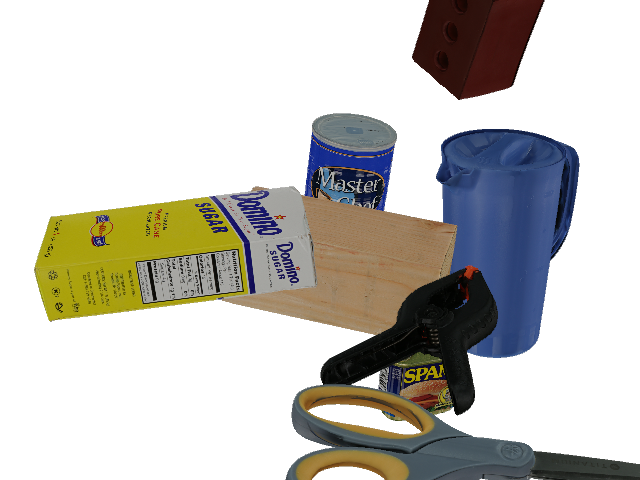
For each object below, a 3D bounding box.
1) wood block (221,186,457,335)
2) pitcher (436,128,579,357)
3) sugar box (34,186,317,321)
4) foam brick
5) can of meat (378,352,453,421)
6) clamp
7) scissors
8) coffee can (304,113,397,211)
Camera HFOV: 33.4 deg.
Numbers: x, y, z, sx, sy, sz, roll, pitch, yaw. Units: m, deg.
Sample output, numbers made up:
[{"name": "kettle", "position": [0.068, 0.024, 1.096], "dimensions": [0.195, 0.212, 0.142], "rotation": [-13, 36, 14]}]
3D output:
[{"name": "wood block", "position": [0.018, 0.023, 1.025], "dimensions": [0.206, 0.090, 0.090], "rotation": [11, 29, 12]}, {"name": "pitcher", "position": [0.207, 0.002, 1.200], "dimensions": [0.149, 0.243, 0.145], "rotation": [5, 26, 12]}, {"name": "sugar box", "position": [-0.095, 0.006, 0.714], "dimensions": [0.176, 0.048, 0.093], "rotation": [-10, 24, -3]}, {"name": "foam brick", "position": [0.102, -0.139, 0.689], "dimensions": [0.051, 0.078, 0.053], "rotation": [-20, 52, -32]}, {"name": "can of meat", "position": [0.121, 0.169, 1.316], "dimensions": [0.102, 0.084, 0.057], "rotation": [-6, 27, -22]}, {"name": "clamp", "position": [0.094, 0.075, 0.814], "dimensions": [0.120, 0.039, 0.171], "rotation": [18, 41, 35]}, {"name": "scissors", "position": [0.072, 0.108, 0.475], "dimensions": [0.202, 0.016, 0.096], "rotation": [13, 31, 22]}, {"name": "coffee can", "position": [0.033, -0.072, 1.304], "dimensions": [0.102, 0.140, 0.103], "rotation": [6, 28, -3]}]
